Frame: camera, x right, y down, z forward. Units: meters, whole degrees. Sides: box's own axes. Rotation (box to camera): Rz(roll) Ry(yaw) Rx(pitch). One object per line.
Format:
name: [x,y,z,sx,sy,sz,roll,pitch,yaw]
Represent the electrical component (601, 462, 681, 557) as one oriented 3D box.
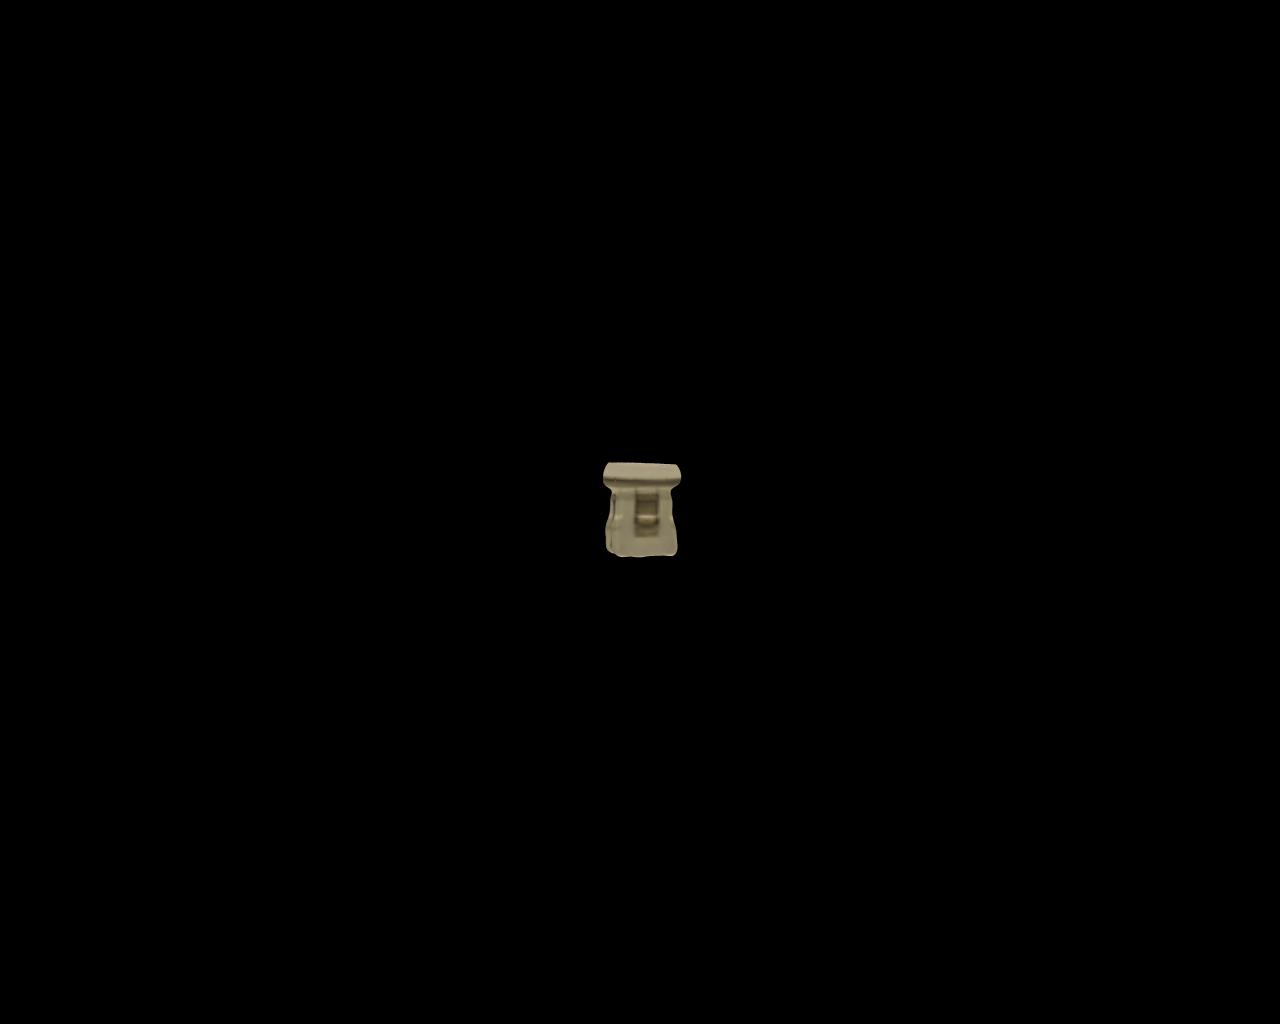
electrical component: [0.001,-0.003,0.650,0.048,0.055,0.066,0,3,-11]
